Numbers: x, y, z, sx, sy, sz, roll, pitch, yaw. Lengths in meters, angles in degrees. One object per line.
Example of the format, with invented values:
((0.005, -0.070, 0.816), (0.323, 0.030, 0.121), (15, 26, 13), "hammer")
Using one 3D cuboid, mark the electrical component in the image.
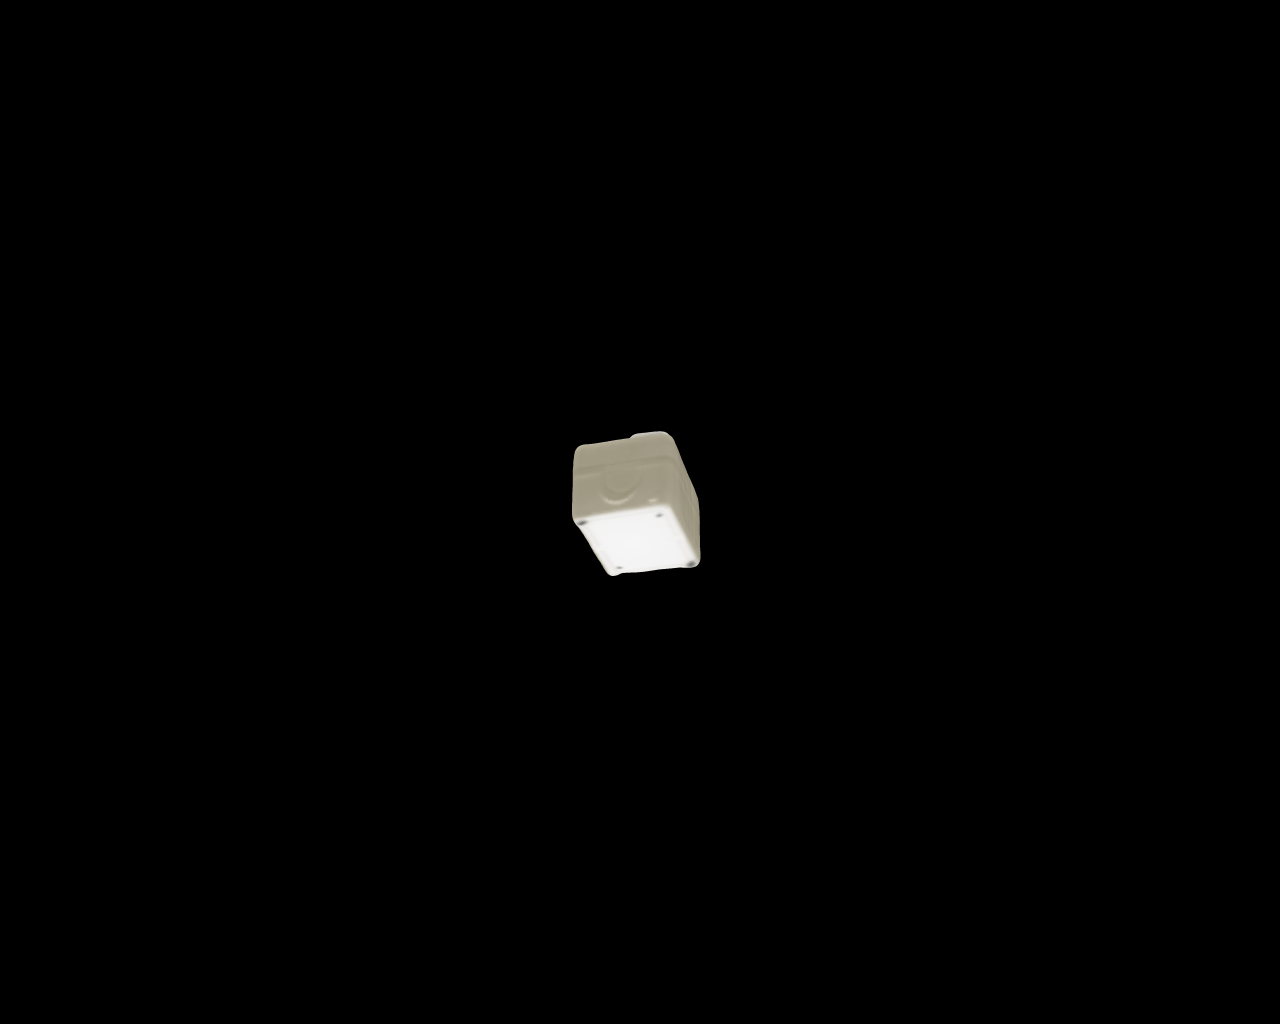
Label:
((0.001, -0.003, 0.650), (0.062, 0.061, 0.096), (-8, -31, 13), "electrical component")
